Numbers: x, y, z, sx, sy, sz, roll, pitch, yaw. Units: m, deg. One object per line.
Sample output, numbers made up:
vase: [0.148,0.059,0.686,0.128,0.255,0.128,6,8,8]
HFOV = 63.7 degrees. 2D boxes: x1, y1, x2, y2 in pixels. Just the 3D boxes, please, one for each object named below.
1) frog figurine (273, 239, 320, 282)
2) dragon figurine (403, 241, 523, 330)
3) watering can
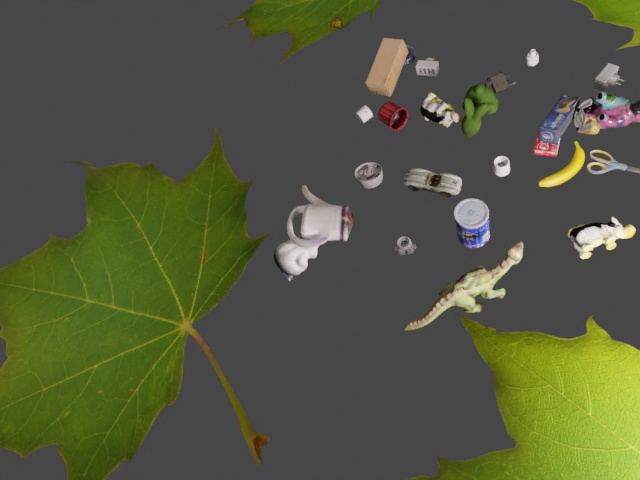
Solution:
frog figurine: [-0.073,0.046,1.760,0.158,0.121,0.140,-37,36,10]
dragon figurine: [0.410,0.134,1.470,0.411,0.238,0.124,-31,61,-2]
watering can: [0.005,-0.091,1.808,0.224,0.101,0.356,4,40,5]
